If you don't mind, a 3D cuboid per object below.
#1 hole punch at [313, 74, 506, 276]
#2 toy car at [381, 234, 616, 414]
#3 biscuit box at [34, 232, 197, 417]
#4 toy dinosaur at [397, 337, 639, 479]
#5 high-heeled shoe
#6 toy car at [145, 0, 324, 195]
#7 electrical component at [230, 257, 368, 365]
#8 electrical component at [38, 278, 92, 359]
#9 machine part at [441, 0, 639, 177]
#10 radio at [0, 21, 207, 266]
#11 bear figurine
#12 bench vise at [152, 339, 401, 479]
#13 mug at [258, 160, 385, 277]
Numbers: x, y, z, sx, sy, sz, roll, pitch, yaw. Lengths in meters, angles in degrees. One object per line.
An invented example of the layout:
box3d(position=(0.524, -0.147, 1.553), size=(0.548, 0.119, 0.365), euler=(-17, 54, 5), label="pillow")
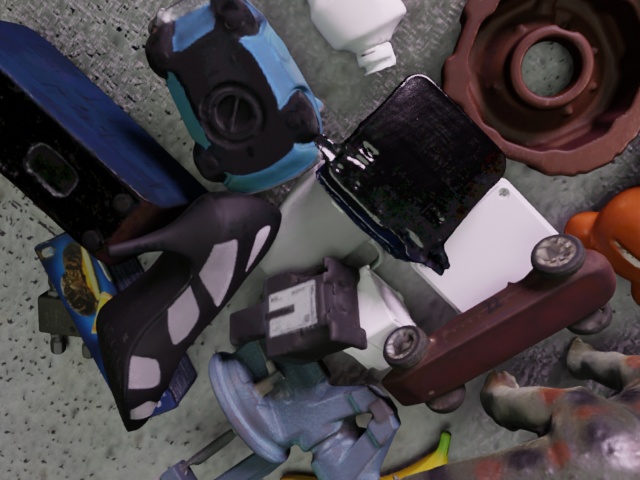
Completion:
box3d(position=(0.066, -0.053, 0.441), size=(0.142, 0.092, 0.116), euler=(45, 80, -8), label="hole punch")
box3d(position=(0.141, 0.071, 0.441), size=(0.202, 0.053, 0.089), euler=(-34, 125, 13), label="toy car")
box3d(position=(-0.199, 0.079, 0.538), size=(0.059, 0.063, 0.202), euler=(-22, 100, 12), label="biscuit box")
box3d(position=(0.233, 0.153, 0.413), size=(0.405, 0.192, 0.131), euler=(-24, 89, -19), label="toy dinosaur")
box3d(position=(-0.115, 0.068, 0.479), size=(0.145, 0.086, 0.248), euler=(-12, 133, -32), label="high-heeled shoe")
box3d(position=(-0.066, -0.125, 0.450), size=(0.109, 0.103, 0.161), euler=(-24, 111, 15), label="toy car")
box3d(position=(-0.021, 0.068, 0.460), size=(0.119, 0.047, 0.075), euler=(-27, 56, 33), label="electrical component")
box3d(position=(-0.262, 0.078, 0.566), size=(0.063, 0.021, 0.094), euler=(6, 104, 5), label="electrical component")
box3d(position=(0.187, -0.141, 0.444), size=(0.179, 0.056, 0.179), euler=(2, 103, 7), label="machine part")
box3d(position=(-0.216, -0.085, 0.463), size=(0.229, 0.131, 0.073), euler=(42, 103, -5), label="radio")
box3d(position=(0.309, -0.045, 0.433), size=(0.120, 0.132, 0.195), euler=(45, 137, 22), label="bear figurine")
box3d(position=(-0.051, 0.191, 0.504), size=(0.240, 0.129, 0.223), euler=(-36, 82, 4), label="bench vise")
box3d(position=(-0.001, -0.001, 0.494), size=(0.107, 0.081, 0.109), euler=(-39, 111, 25), label="mug")
